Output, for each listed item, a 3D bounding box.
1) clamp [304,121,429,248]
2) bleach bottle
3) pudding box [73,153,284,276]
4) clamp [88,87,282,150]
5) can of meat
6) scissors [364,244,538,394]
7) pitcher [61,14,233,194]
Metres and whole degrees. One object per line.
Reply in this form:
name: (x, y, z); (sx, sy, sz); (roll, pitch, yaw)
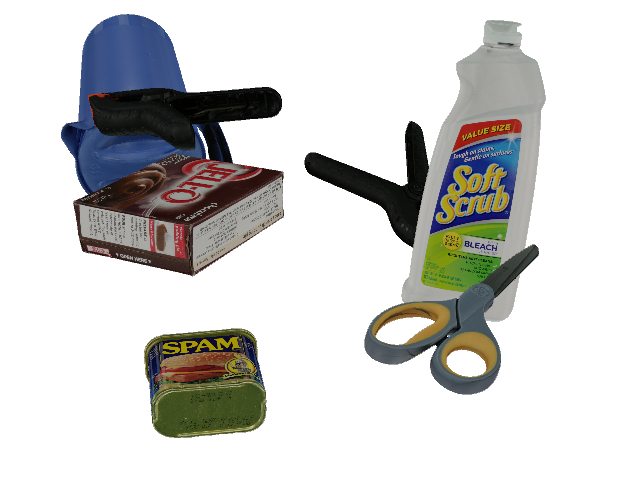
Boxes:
clamp: (0.090, -0.046, 1.163); (0.164, 0.210, 0.036); (-15, -37, -28)
bleach bottle: (0.133, -0.061, 0.913); (0.103, 0.251, 0.068); (9, 18, 14)
pudding box: (-0.088, -0.020, 0.690); (0.090, 0.039, 0.113); (10, 27, 26)
clamp: (-0.119, -0.107, 0.879); (0.172, 0.039, 0.120); (16, 24, 42)
can of meat: (-0.100, 0.124, 0.926); (0.102, 0.057, 0.084); (-4, 27, -9)
scissors: (0.118, 0.052, 0.731); (0.201, 0.016, 0.096); (-18, 42, -36)
pitcher: (-0.195, -0.146, 1.179); (0.145, 0.149, 0.243); (-21, 40, 4)
